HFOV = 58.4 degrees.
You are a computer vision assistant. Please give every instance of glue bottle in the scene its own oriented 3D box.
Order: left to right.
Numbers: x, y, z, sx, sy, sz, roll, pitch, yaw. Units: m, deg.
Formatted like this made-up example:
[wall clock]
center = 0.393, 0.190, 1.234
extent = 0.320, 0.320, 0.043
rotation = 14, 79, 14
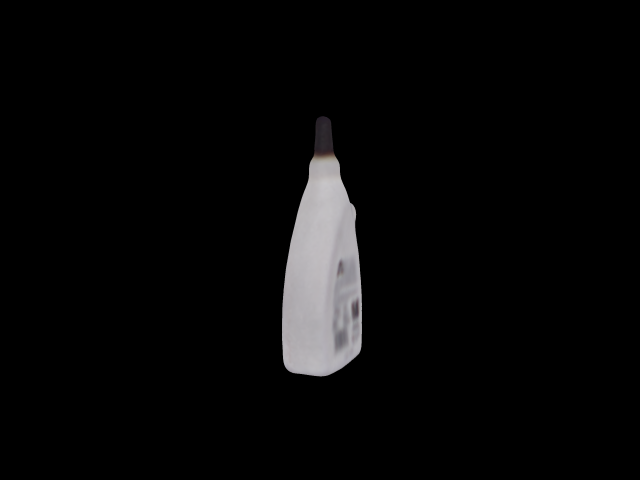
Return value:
[glue bottle]
center = 0.004, 0.001, 0.400
extent = 0.037, 0.173, 0.078
rotation = 1, 4, 24
